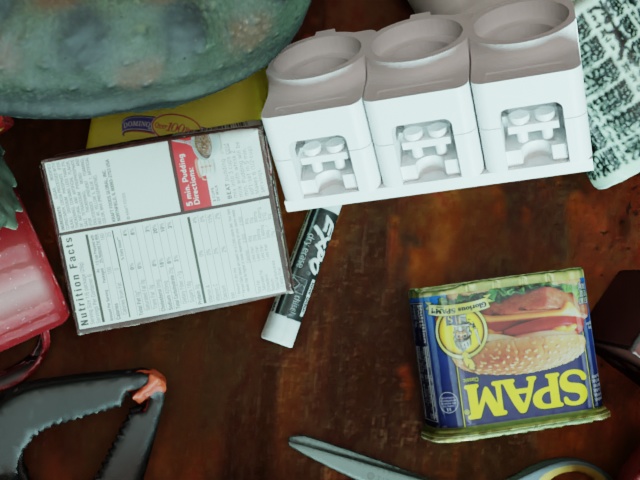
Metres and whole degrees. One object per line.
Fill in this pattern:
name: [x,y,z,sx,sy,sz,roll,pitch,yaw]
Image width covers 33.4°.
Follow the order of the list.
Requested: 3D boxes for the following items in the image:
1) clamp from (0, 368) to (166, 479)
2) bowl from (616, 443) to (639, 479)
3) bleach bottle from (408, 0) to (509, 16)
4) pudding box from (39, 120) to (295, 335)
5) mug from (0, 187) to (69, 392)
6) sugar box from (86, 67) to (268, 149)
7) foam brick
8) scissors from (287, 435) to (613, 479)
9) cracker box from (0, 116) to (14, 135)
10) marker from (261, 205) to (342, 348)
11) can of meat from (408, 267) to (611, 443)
clamp: [-0.159,0.148,0.560,0.210,0.036,0.164,-33,96,-6]
bowl: [0.219,0.151,0.594,0.162,0.055,0.162,-4,105,-15]
bleach bottle: [0.043,-0.230,0.595,0.102,0.068,0.251,-32,90,-8]
pudding box: [-0.075,-0.007,0.536,0.113,0.039,0.090,-10,98,-2]
mug: [-0.176,0.029,0.544,0.081,0.093,0.117,-24,122,-14]
sugar box: [-0.069,-0.104,0.579,0.093,0.048,0.176,9,89,-7]
foam brick: [0.189,0.052,0.596,0.053,0.078,0.051,35,85,-5]
scissors: [0.088,0.135,0.608,0.201,0.016,0.096,38,81,-6]
cracker box: [-0.286,-0.103,0.534,0.164,0.072,0.213,-36,94,-8]
marker: [-0.004,0.001,0.598,0.020,0.020,0.121,21,85,-7]
can of meat: [0.103,0.062,0.594,0.102,0.057,0.084,-7,86,-9]
